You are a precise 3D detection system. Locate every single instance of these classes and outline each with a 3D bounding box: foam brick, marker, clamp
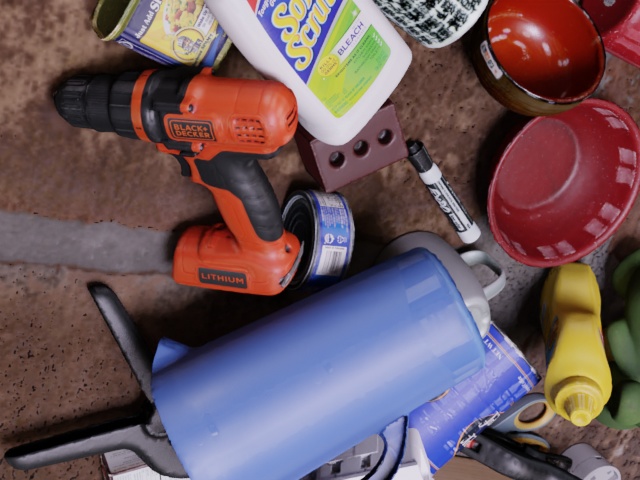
[{"bbox_3d":[0.024,-0.083,0.864,0.078,0.051,0.053,-26,123,-10],"label":"foam brick"},{"bbox_3d":[0.108,-0.043,0.942,0.020,0.020,0.121,-39,124,-1],"label":"marker"},{"bbox_3d":[0.213,0.226,1.051,0.171,0.120,0.039,21,90,-25],"label":"clamp"},{"bbox_3d":[-0.146,0.153,0.896,0.209,0.036,0.164,34,91,-24],"label":"clamp"}]

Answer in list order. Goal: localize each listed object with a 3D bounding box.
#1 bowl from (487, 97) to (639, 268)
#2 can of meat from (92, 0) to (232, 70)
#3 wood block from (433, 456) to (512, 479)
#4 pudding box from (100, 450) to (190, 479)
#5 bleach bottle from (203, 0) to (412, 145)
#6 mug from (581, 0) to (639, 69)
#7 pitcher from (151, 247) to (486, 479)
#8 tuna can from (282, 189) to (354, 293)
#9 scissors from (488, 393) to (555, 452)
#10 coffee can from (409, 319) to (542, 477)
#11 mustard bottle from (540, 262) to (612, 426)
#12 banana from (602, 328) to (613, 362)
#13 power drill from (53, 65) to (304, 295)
[{"bbox_3d":[0.208,-0.059,0.957,0.162,0.055,0.162,-10,119,-19],"label":"bowl"},{"bbox_3d":[-0.100,-0.173,0.760,0.083,0.057,0.102,23,105,-34],"label":"can of meat"},{"bbox_3d":[0.153,0.284,1.089,0.205,0.091,0.090,15,108,-30],"label":"wood block"},{"bbox_3d":[-0.135,0.222,0.960,0.113,0.039,0.090,-12,117,-21],"label":"pudding box"},{"bbox_3d":[-0.035,-0.166,0.721,0.102,0.068,0.250,-50,139,2],"label":"bleach bottle"},{"bbox_3d":[0.277,-0.201,0.902,0.081,0.093,0.117,19,77,-26],"label":"mug"},{"bbox_3d":[0.005,0.114,0.825,0.243,0.145,0.149,-27,132,-1],"label":"pitcher"},{"bbox_3d":[-0.006,0.001,0.874,0.033,0.086,0.086,5,113,-25],"label":"tuna can"},{"bbox_3d":[0.166,0.187,1.089,0.201,0.016,0.096,20,105,-31],"label":"scissors"},{"bbox_3d":[0.119,0.137,0.989,0.140,0.103,0.102,-41,124,0],"label":"coffee can"},{"bbox_3d":[0.231,0.104,0.970,0.058,0.191,0.096,4,118,8],"label":"mustard bottle"},{"bbox_3d":[0.343,0.100,1.109,0.197,0.037,0.069,-13,117,-18],"label":"banana"},{"bbox_3d":[-0.094,-0.044,0.796,0.185,0.057,0.187,7,137,20],"label":"power drill"}]
